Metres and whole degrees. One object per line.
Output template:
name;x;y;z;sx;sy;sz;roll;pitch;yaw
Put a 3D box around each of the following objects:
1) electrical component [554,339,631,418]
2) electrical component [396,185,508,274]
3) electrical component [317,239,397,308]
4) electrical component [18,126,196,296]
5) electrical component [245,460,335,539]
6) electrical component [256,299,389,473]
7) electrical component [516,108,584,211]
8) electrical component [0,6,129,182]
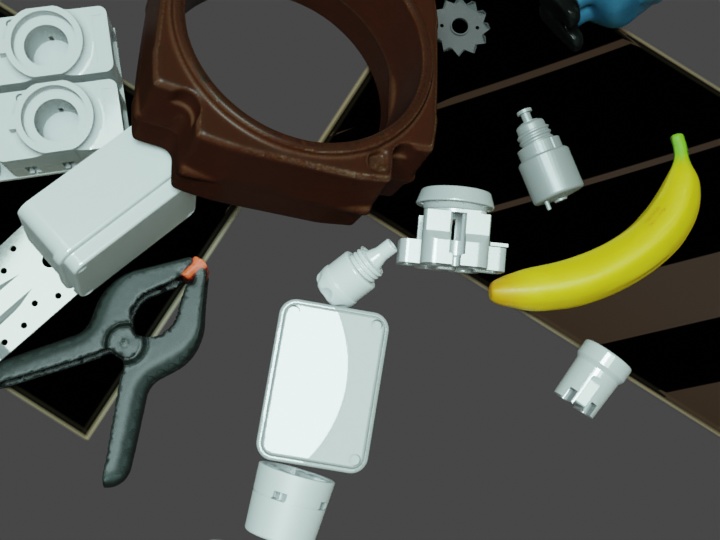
electrical component;0.170;0.081;0.790;0.040;0.040;0.046;36;86;1
electrical component;0.069;-0.029;0.789;0.078;0.058;0.057;6;84;-4
electrical component;0.000;0.000;0.783;0.061;0.035;0.035;-38;86;13
electrical component;-0.173;-0.042;0.754;0.113;0.078;0.057;-40;84;-18
electrical component;-0.050;0.164;0.753;0.055;0.055;0.047;16;85;-2
electrical component;-0.027;0.083;0.765;0.078;0.057;0.113;10;81;-3
electrical component;0.138;-0.084;0.810;0.040;0.040;0.078;-21;84;-7
electrical component;-0.267;-0.122;0.774;0.186;0.060;0.105;-9;83;-6
